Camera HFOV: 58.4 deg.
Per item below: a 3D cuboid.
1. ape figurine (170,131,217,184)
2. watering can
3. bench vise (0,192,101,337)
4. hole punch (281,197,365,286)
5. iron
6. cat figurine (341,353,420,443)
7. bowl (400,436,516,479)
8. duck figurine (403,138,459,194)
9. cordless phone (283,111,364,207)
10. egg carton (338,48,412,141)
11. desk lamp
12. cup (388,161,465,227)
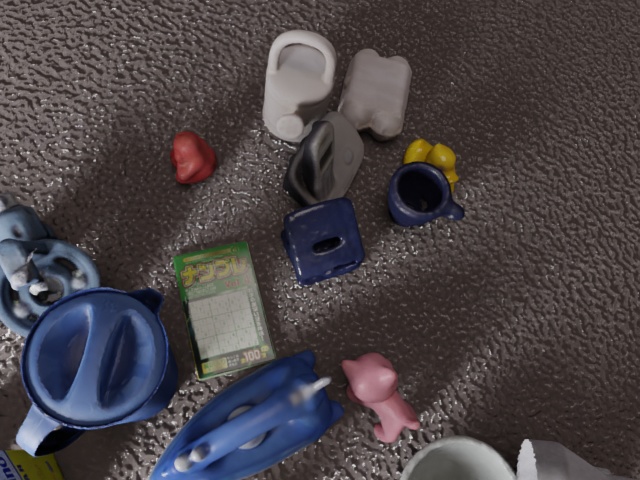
[{"bbox_3d":[-0.188,-0.125,0.826,0.076,0.092,0.078,16,69,-2],"label":"ape figurine"},{"bbox_3d":[-0.028,-0.225,0.830,0.101,0.194,0.173,-10,72,-11],"label":"watering can"},{"bbox_3d":[-0.354,0.030,0.678,0.207,0.219,0.122,40,70,7],"label":"bench vise"},{"bbox_3d":[0.007,0.003,0.811,0.109,0.091,0.101,-18,74,-14],"label":"hole punch"},{"bbox_3d":[-0.094,0.230,0.689,0.259,0.141,0.118,-27,77,-16],"label":"iron"},{"bbox_3d":[0.081,0.197,0.740,0.067,0.117,0.127,-38,80,-18],"label":"cat figurine"},{"bbox_3d":[0.169,0.337,0.728,0.167,0.074,0.167,3,71,-8],"label":"bowl"},{"bbox_3d":[0.177,-0.118,0.882,0.077,0.086,0.104,-24,76,-15],"label":"duck figurine"},{"bbox_3d":[0.014,-0.130,0.808,0.094,0.185,0.148,26,69,2],"label":"cordless phone"},{"bbox_3d":[0.088,-0.234,0.918,0.107,0.069,0.150,13,70,-4],"label":"egg carton"},{"bbox_3d":[0.309,0.310,0.684,0.203,0.213,0.118,9,70,-5],"label":"desk lamp"},{"bbox_3d":[0.150,-0.052,0.850,0.117,0.095,0.092,28,69,2],"label":"cup"}]
